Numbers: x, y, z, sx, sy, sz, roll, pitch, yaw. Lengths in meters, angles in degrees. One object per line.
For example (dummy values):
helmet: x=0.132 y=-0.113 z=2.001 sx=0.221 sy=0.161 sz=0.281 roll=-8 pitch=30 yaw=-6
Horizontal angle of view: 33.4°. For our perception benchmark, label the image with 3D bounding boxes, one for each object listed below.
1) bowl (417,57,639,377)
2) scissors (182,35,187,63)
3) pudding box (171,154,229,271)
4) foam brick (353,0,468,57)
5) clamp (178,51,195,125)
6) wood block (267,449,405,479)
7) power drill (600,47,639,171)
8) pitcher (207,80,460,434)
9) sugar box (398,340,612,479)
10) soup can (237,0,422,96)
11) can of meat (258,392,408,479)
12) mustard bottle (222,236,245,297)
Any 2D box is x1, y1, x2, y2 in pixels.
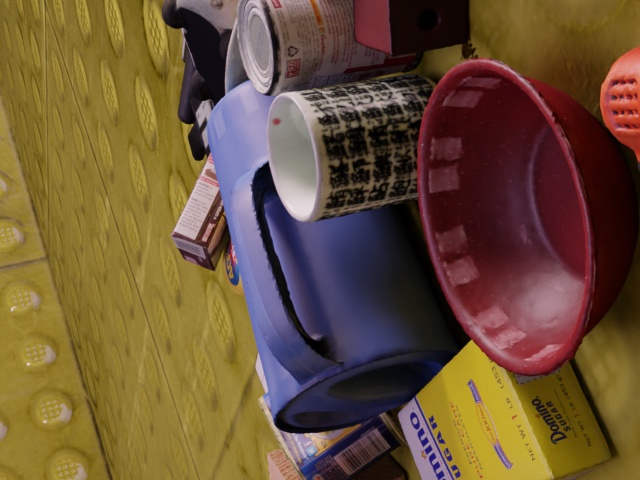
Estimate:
bowl: x=0.110 y=-0.015 z=0.541 sx=0.162 sy=0.055 sz=0.162 roll=167 pitch=90 yaw=-70
scissors: x=-0.119 y=-0.241 z=0.963 sx=0.096 sy=0.016 sz=0.202 roll=156 pitch=123 yaw=-69
pudding box: x=-0.102 y=-0.025 z=1.018 sx=0.113 sy=0.039 sz=0.090 roll=102 pitch=-169 yaw=-78
foam brick: x=0.051 y=-0.152 z=0.620 sx=0.051 sy=0.053 sz=0.078 roll=-142 pitch=42 yaw=-60
clamp: x=-0.110 y=-0.208 z=1.024 sx=0.210 sy=0.036 sz=0.164 roll=162 pitch=103 yaw=-68
wood block: x=0.020 y=0.277 z=0.905 sx=0.091 sy=0.090 sz=0.206 roll=-143 pitch=43 yaw=-61
power drill: x=0.176 y=0.014 z=0.387 sx=0.185 sy=0.057 sz=0.188 roll=-159 pitch=61 yaw=-71
pitcher: x=-0.005 y=0.001 z=0.740 sx=0.149 sy=0.144 sz=0.243 roll=113 pitch=142 yaw=-59
sugar box: x=0.104 y=0.119 z=0.652 sx=0.176 sy=0.048 sz=0.093 roll=119 pitch=134 yaw=-60
soup can: x=0.006 y=-0.132 z=0.678 sx=0.069 sy=0.102 sz=0.068 roll=167 pitch=90 yaw=-71
can of meat: x=0.009 y=0.140 z=0.834 sx=0.057 sy=0.084 sz=0.102 roll=55 pitch=180 yaw=-42
mustard bottle: x=-0.056 y=-0.002 z=0.978 sx=0.192 sy=0.058 sz=0.096 roll=108 pitch=160 yaw=-57
